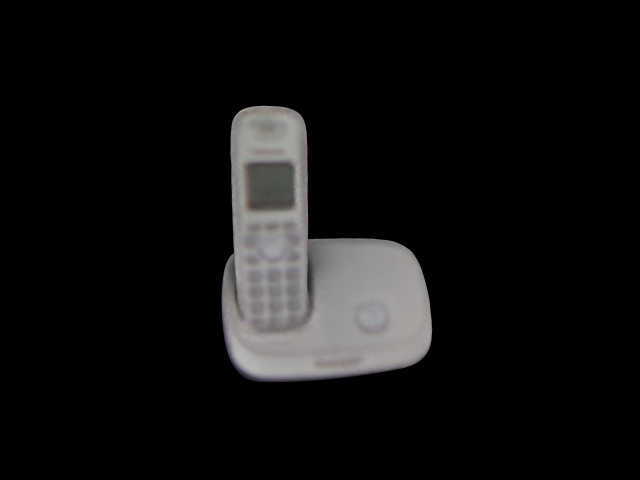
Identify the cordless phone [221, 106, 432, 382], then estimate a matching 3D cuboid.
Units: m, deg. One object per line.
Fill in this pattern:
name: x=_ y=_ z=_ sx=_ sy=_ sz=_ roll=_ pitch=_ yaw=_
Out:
cordless phone: x=0.004 y=0.001 z=0.400 sx=0.148 sy=0.185 sz=0.094 roll=-3 pitch=16 yaw=-11
